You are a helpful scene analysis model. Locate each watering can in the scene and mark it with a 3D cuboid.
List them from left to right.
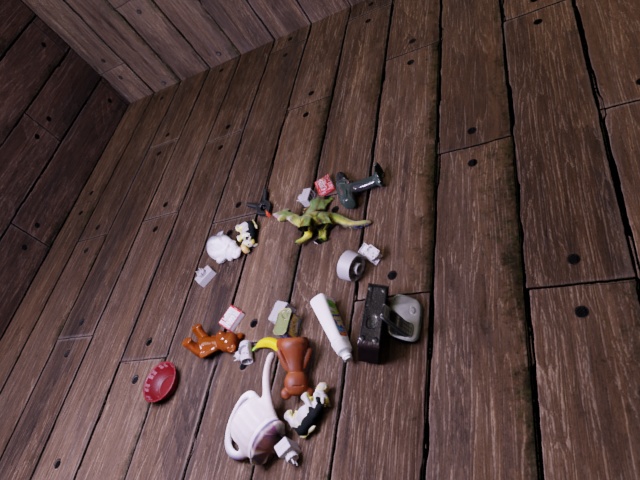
[{"bbox_3d":[-0.192,0.556,1.649,0.227,0.103,0.348,27,88,47],"label":"watering can"}]

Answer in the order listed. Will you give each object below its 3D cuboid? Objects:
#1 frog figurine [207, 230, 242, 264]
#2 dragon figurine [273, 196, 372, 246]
[{"bbox_3d":[-0.421,0.045,2.260,0.162,0.123,0.135,39,116,39],"label":"frog figurine"},{"bbox_3d":[0.006,-0.105,2.086,0.409,0.119,0.249,-8,44,11],"label":"dragon figurine"}]
